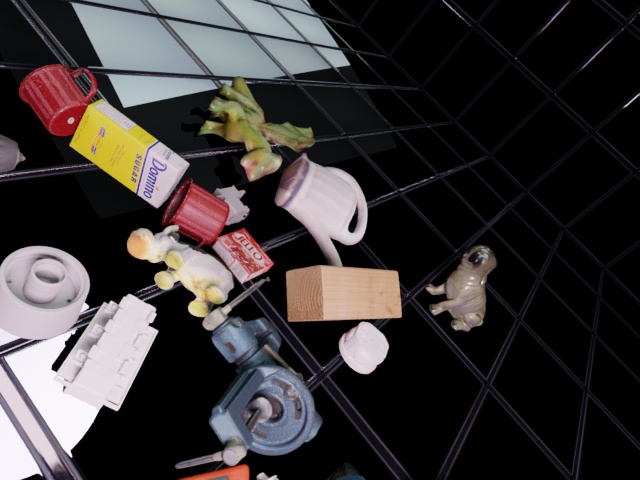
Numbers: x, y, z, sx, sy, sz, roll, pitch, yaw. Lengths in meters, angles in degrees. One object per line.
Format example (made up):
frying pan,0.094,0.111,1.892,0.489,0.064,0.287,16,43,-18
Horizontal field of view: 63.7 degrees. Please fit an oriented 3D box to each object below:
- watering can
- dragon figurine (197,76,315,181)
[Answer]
watering can,0.003,-0.055,1.102,0.223,0.102,0.356,31,41,-15
dragon figurine,-0.126,-0.258,1.145,0.242,0.119,0.420,23,36,-8
